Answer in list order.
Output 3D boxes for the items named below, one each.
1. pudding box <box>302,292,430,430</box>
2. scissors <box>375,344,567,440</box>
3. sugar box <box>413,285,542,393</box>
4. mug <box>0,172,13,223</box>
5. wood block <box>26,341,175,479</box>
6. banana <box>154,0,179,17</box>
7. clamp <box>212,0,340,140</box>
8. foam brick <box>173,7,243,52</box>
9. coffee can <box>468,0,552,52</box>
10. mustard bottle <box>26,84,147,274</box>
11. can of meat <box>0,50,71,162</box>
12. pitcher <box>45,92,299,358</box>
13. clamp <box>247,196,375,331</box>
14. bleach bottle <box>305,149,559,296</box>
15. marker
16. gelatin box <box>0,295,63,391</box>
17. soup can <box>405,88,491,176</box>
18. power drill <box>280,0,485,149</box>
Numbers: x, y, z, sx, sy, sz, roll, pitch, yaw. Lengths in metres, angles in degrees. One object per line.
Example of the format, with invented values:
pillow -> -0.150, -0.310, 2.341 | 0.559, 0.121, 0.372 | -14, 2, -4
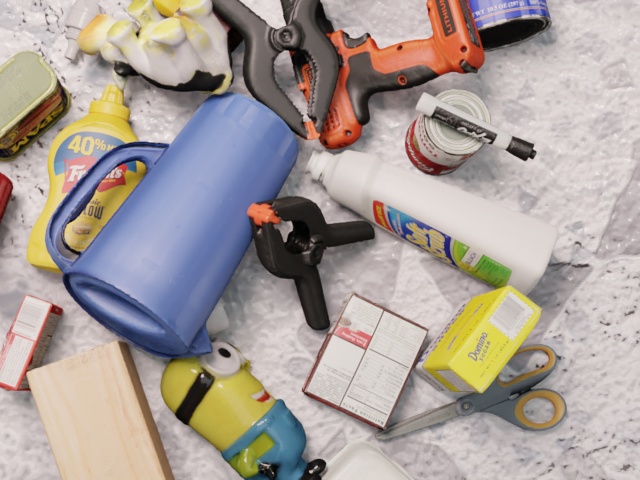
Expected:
pudding box -> 0.045, 0.120, 1.060 | 0.090, 0.039, 0.113 | 26, 83, -2
scissors -> 0.163, 0.180, 1.074 | 0.201, 0.016, 0.096 | -33, 86, -9
sugar box -> 0.142, 0.096, 1.002 | 0.048, 0.176, 0.093 | 40, 80, -2
mug -> -0.355, -0.036, 1.015 | 0.117, 0.093, 0.081 | 19, 76, -7
wood block -> -0.193, 0.206, 0.998 | 0.090, 0.091, 0.206 | -19, 85, -7
banana -> -0.224, -0.267, 1.074 | 0.197, 0.037, 0.069 | 8, 71, -19
clamp -> -0.028, -0.202, 1.024 | 0.164, 0.036, 0.210 | -24, 98, -6
foam brick -> -0.110, -0.213, 1.068 | 0.051, 0.078, 0.053 | 42, 80, 2
coffee can -> 0.171, -0.274, 1.091 | 0.102, 0.103, 0.140 | -11, 84, -7
mustard bottle -> -0.221, -0.059, 1.047 | 0.096, 0.058, 0.191 | 11, 81, -6
can of meat -> -0.296, -0.131, 1.036 | 0.102, 0.084, 0.057 | -44, 89, -9
pitcher -> -0.129, -0.025, 0.996 | 0.145, 0.149, 0.242 | 15, 61, 30
clamp -> -0.007, 0.001, 1.026 | 0.039, 0.171, 0.120 | 14, 66, 34
bleach bottle -> 0.104, -0.025, 1.064 | 0.251, 0.102, 0.068 | 24, 71, 4
marker -> 0.148, -0.105, 1.003 | 0.121, 0.020, 0.020 | 25, 81, -2
gelatin box -> -0.278, 0.099, 1.013 | 0.030, 0.073, 0.089 | 21, 82, -2
soup can -> 0.127, -0.106, 1.065 | 0.068, 0.102, 0.068 | 1, 83, -6
power drill -> 0.057, -0.202, 1.058 | 0.188, 0.057, 0.184 | -20, 83, 25
